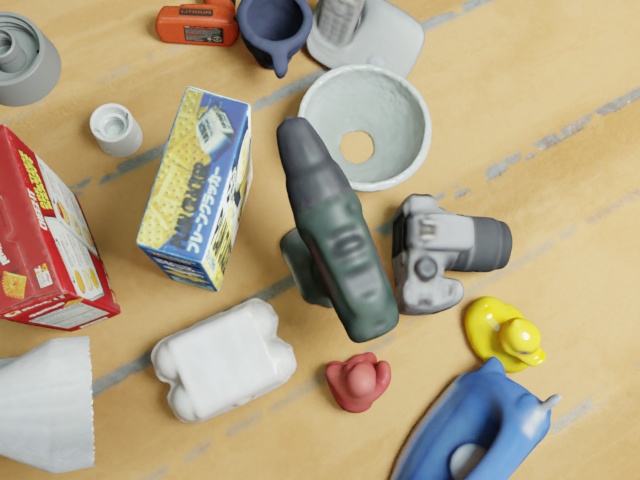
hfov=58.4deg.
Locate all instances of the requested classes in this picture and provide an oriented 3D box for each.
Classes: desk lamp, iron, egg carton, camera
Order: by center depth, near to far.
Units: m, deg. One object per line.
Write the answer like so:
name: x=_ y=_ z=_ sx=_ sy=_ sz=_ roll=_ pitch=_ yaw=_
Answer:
desk lamp: x=-0.297 y=0.163 z=0.551 sx=0.203 sy=0.213 sz=0.118 roll=-6 pitch=79 yaw=-7
iron: x=0.161 y=0.253 z=0.622 sx=0.118 sy=0.141 sz=0.258 roll=42 pitch=77 yaw=3
egg carton: x=-0.108 y=0.138 z=0.652 sx=0.150 sy=0.069 sz=0.107 roll=-25 pitch=82 yaw=-11
camera: x=0.162 y=0.018 z=0.693 sx=0.137 sy=0.100 sz=0.143 roll=3 pitch=78 yaw=-6

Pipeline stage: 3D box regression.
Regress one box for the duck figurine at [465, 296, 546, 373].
duck figurine: x=0.227 y=0.112 z=0.688 sx=0.077 sy=0.086 sz=0.104 roll=-37 pitch=84 yaw=-12

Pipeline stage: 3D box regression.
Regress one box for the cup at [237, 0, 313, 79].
cup: x=-0.056 y=-0.247 z=0.727 sx=0.092 sy=0.095 sz=0.118 roll=-7 pitch=79 yaw=-8

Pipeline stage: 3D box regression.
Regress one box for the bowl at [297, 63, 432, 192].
bowl: x=0.051 y=-0.132 z=0.725 sx=0.167 sy=0.074 sz=0.167 roll=1 pitch=78 yaw=-6

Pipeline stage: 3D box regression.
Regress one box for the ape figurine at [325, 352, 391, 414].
ape figurine: x=0.044 y=0.160 z=0.654 sx=0.078 sy=0.092 sz=0.076 roll=20 pitch=77 yaw=-2

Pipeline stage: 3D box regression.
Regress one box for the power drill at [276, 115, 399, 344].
power drill: x=0.006 y=0.002 z=0.623 sx=0.076 sy=0.208 sz=0.229 roll=-25 pitch=82 yaw=-11

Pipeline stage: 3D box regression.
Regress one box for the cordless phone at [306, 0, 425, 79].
cordless phone: x=0.063 y=-0.274 z=0.700 sx=0.147 sy=0.185 sz=0.094 roll=26 pitch=76 yaw=0
